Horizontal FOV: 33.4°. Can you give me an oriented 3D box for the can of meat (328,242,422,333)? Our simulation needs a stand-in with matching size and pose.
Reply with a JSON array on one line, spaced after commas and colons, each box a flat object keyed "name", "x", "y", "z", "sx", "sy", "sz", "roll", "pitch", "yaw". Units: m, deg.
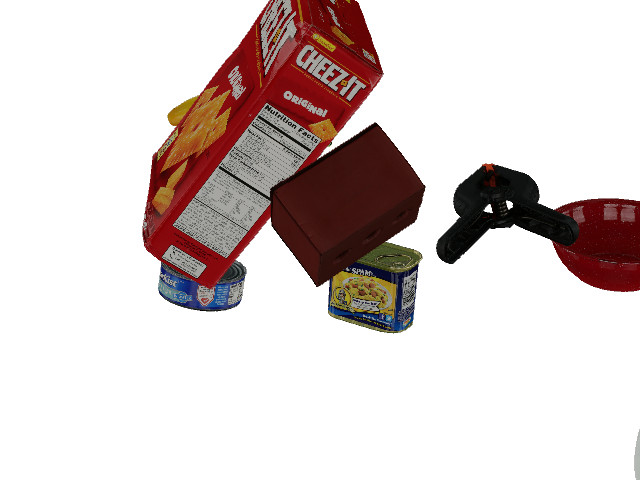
[{"name": "can of meat", "x": 0.058, "y": 0.049, "z": 1.182, "sx": 0.102, "sy": 0.084, "sz": 0.057, "roll": 15, "pitch": 26, "yaw": 27}]

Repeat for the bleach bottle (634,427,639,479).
[{"name": "bleach bottle", "x": 0.280, "y": 0.091, "z": 0.698, "sx": 0.103, "sy": 0.068, "sz": 0.250, "roll": 12, "pitch": 24, "yaw": 25}]

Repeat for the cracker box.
[{"name": "cracker box", "x": -0.052, "y": -0.093, "z": 0.821, "sx": 0.072, "sy": 0.214, "sz": 0.164, "roll": 31, "pitch": 23, "yaw": -21}]

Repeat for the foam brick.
[{"name": "foam brick", "x": 0.015, "y": -0.020, "z": 0.630, "sx": 0.078, "sy": 0.051, "sz": 0.053, "roll": -34, "pitch": -19, "yaw": -15}]

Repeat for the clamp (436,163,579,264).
[{"name": "clamp", "x": 0.172, "y": -0.029, "z": 0.968, "sx": 0.120, "sy": 0.039, "sz": 0.171, "roll": 0, "pitch": 28, "yaw": 12}]

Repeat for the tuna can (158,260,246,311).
[{"name": "tuna can", "x": -0.118, "y": 0.040, "z": 1.063, "sx": 0.086, "sy": 0.034, "sz": 0.086, "roll": 9, "pitch": 17, "yaw": -3}]

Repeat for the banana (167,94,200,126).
[{"name": "banana", "x": -0.073, "y": -0.148, "z": 1.203, "sx": 0.198, "sy": 0.037, "sz": 0.069, "roll": 8, "pitch": 42, "yaw": 17}]

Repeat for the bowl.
[{"name": "bowl", "x": 0.323, "y": 0.010, "z": 1.159, "sx": 0.162, "sy": 0.055, "sz": 0.162, "roll": -2, "pitch": 27, "yaw": 1}]
